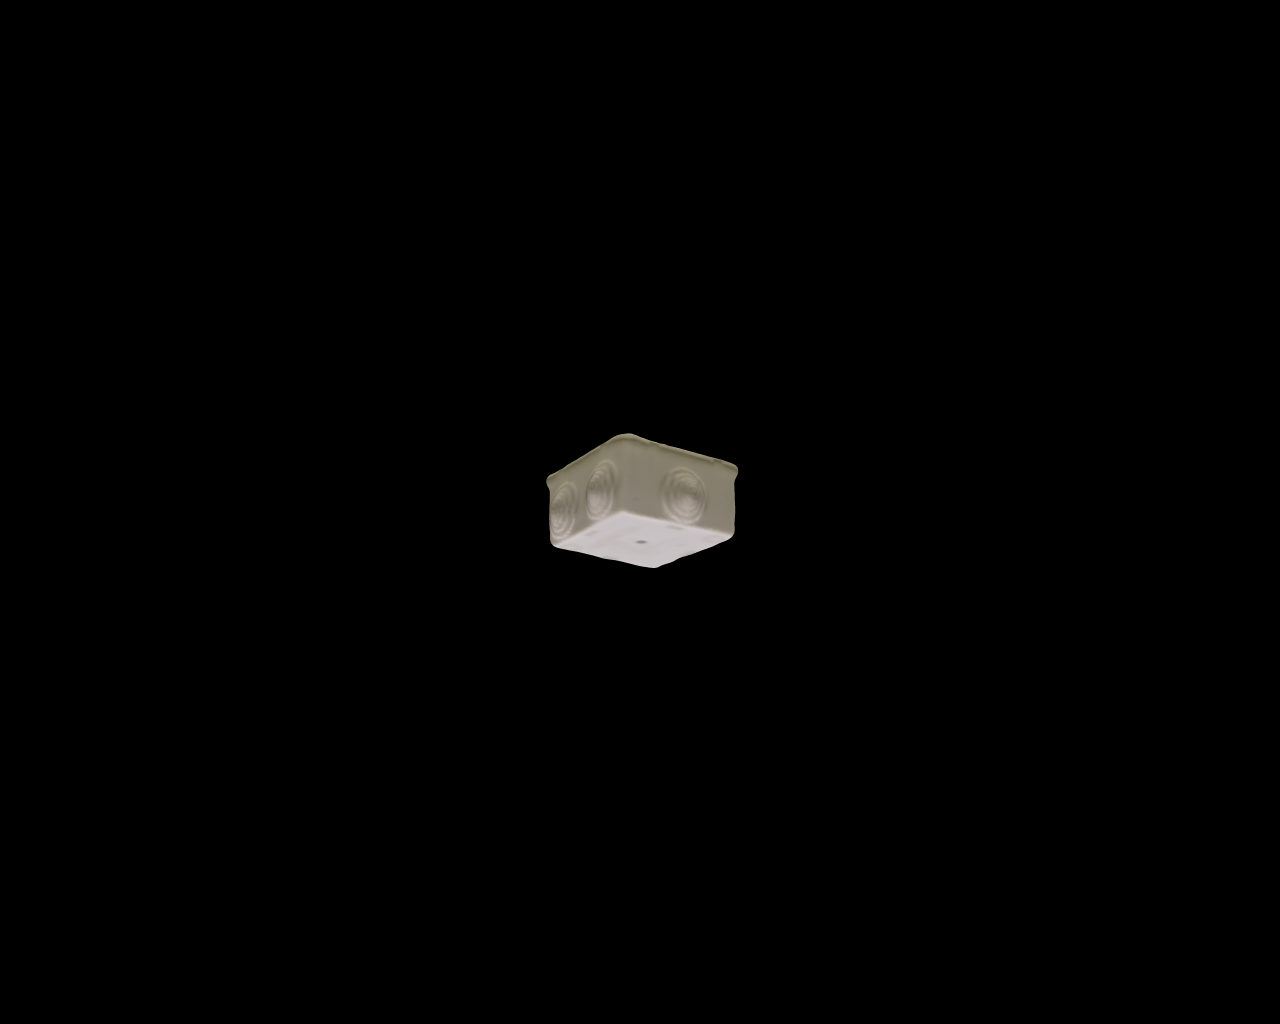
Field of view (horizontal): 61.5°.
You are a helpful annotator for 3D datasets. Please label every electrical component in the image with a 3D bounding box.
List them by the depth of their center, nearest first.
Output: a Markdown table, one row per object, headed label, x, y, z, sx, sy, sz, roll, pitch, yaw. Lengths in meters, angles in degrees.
| label | x | y | z | sx | sy | sz | roll | pitch | yaw |
| --- | --- | --- | --- | --- | --- | --- | --- | --- | --- |
| electrical component | 0.001 | -0.003 | 0.650 | 0.100 | 0.048 | 0.099 | 14 | -24 | -33 |
